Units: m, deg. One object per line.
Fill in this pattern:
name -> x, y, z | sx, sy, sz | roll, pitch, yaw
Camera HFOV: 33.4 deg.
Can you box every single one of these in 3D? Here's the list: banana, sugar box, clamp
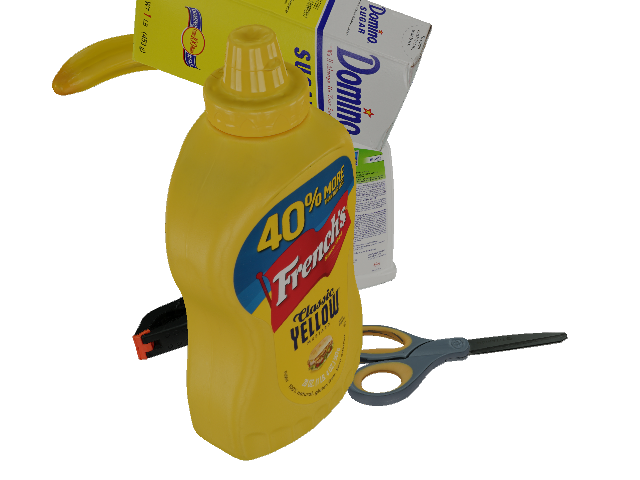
banana -> -0.175, -0.176, 1.057 | 0.197, 0.070, 0.037 | -7, -39, -30
sugar box -> -0.028, -0.124, 0.672 | 0.176, 0.048, 0.093 | 22, -31, 1
clamp -> -0.125, 0.075, 1.144 | 0.120, 0.039, 0.171 | -6, 24, 36

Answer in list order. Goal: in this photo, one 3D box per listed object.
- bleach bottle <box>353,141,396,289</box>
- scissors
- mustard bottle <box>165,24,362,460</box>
bleach bottle -> 0.040, -0.069, 1.161 | 0.102, 0.251, 0.068 | -13, 32, -28
scissors -> 0.105, 0.102, 0.876 | 0.202, 0.016, 0.096 | 3, 37, 4
mustard bottle -> -0.022, -0.001, 0.453 | 0.058, 0.192, 0.096 | 25, 46, 32
